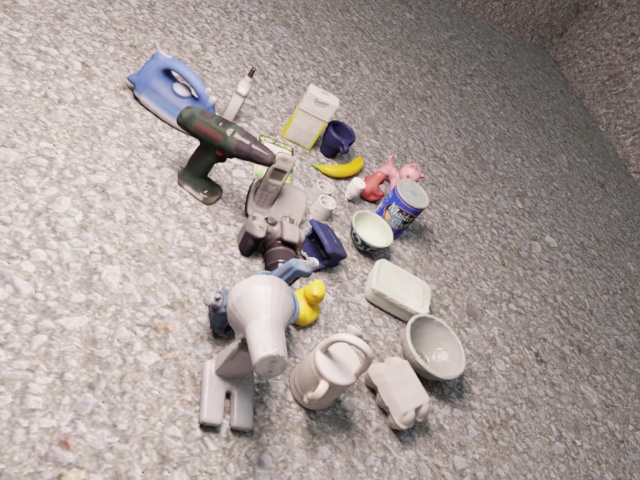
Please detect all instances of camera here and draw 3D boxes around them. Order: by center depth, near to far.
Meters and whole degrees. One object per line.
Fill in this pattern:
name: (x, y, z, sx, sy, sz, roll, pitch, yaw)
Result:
camera: (-0.099, 0.017, 1.264, 0.143, 0.100, 0.136, 17, 45, -24)

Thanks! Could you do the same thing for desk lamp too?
desk lamp: (-0.120, 0.195, 0.999, 0.118, 0.213, 0.203, 16, 45, -24)

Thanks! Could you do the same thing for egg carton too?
egg carton: (0.164, 0.321, 1.206, 0.107, 0.069, 0.150, -10, 60, -42)

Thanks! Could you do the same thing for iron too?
iron: (-0.333, -0.363, 1.406, 0.258, 0.141, 0.119, 36, 40, -3)

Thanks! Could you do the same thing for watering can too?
watering can: (0.028, 0.233, 1.090, 0.101, 0.193, 0.173, 23, 43, -18)

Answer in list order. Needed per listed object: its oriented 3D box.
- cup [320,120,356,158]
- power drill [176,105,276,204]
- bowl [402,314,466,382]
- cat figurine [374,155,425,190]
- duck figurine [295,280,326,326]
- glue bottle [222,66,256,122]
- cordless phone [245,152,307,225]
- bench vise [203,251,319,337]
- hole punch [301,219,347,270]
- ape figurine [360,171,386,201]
cup: (0.046, -0.272, 1.641, 0.092, 0.094, 0.117, 8, 49, -32)
power drill: (-0.227, -0.181, 1.267, 0.230, 0.208, 0.076, 37, 40, -3)
bowl: (0.249, 0.259, 1.323, 0.168, 0.074, 0.167, 21, 44, -21)
cat figurine: (0.243, -0.200, 1.705, 0.128, 0.117, 0.067, 39, 40, -1)
duck figurine: (-0.022, 0.128, 1.231, 0.077, 0.086, 0.105, 34, 40, -5)
glue bottle: (-0.206, -0.381, 1.492, 0.037, 0.173, 0.078, 27, 42, -14)
cordless phone: (-0.082, -0.118, 1.335, 0.148, 0.184, 0.094, 12, 47, -28)
bench vise: (-0.103, 0.110, 1.085, 0.208, 0.219, 0.121, -16, 64, -44)
hole punch: (0.013, 0.005, 1.366, 0.101, 0.091, 0.108, -10, 60, -42)
ape figurine: (0.154, -0.158, 1.620, 0.076, 0.092, 0.077, 3, 52, -35)
